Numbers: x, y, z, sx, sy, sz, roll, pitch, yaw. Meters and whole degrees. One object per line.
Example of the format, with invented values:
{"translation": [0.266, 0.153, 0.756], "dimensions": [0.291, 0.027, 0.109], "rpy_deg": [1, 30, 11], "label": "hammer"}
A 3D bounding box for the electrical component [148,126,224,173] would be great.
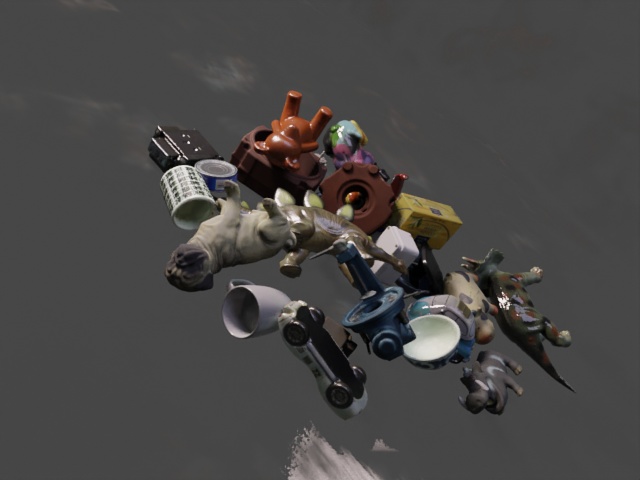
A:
{"translation": [-0.284, -0.179, 1.107], "dimensions": [0.115, 0.058, 0.134], "rpy_deg": [44, 31, 19], "label": "electrical component"}

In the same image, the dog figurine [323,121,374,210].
{"translation": [0.078, -0.169, 1.314], "dimensions": [0.219, 0.109, 0.191], "rpy_deg": [-90, 158, -52], "label": "dog figurine"}

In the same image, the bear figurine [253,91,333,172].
{"translation": [-0.060, -0.235, 1.171], "dimensions": [0.120, 0.131, 0.196], "rpy_deg": [28, 24, 1], "label": "bear figurine"}

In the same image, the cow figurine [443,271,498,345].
{"translation": [0.339, 0.151, 1.223], "dimensions": [0.127, 0.085, 0.195], "rpy_deg": [20, 35, -34], "label": "cow figurine"}

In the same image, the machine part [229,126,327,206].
{"translation": [-0.094, -0.172, 1.255], "dimensions": [0.201, 0.087, 0.201], "rpy_deg": [34, 32, -1], "label": "machine part"}

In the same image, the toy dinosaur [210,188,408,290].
{"translation": [-0.037, -0.019, 1.071], "dimensions": [0.471, 0.105, 0.199], "rpy_deg": [18, 32, -11], "label": "toy dinosaur"}

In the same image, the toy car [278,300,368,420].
{"translation": [0.005, 0.184, 0.841], "dimensions": [0.201, 0.056, 0.073], "rpy_deg": [54, 30, 1], "label": "toy car"}

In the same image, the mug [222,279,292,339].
{"translation": [-0.100, 0.108, 0.869], "dimensions": [0.110, 0.080, 0.107], "rpy_deg": [43, 19, 32], "label": "mug"}

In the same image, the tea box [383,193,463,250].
{"translation": [0.238, -0.041, 1.261], "dimensions": [0.169, 0.098, 0.068], "rpy_deg": [8, 40, -34], "label": "tea box"}

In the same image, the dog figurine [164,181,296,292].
{"translation": [-0.143, 0.024, 0.887], "dimensions": [0.172, 0.121, 0.190], "rpy_deg": [23, 62, 0], "label": "dog figurine"}

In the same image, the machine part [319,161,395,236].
{"translation": [0.080, -0.087, 1.202], "dimensions": [0.179, 0.179, 0.056], "rpy_deg": [37, -4, 5], "label": "machine part"}

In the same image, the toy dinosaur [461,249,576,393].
{"translation": [0.474, 0.172, 1.302], "dimensions": [0.192, 0.131, 0.405], "rpy_deg": [6, 43, -20], "label": "toy dinosaur"}

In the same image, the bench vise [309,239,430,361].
{"translation": [0.093, 0.098, 0.950], "dimensions": [0.240, 0.129, 0.224], "rpy_deg": [59, 23, -8], "label": "bench vise"}

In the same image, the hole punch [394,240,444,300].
{"translation": [0.226, 0.081, 1.227], "dimensions": [0.115, 0.092, 0.142], "rpy_deg": [57, 21, -21], "label": "hole punch"}

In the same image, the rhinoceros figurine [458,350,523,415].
{"translation": [0.330, 0.275, 1.047], "dimensions": [0.112, 0.073, 0.190], "rpy_deg": [41, 30, 8], "label": "rhinoceros figurine"}

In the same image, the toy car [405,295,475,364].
{"translation": [0.261, 0.169, 1.102], "dimensions": [0.162, 0.103, 0.109], "rpy_deg": [38, 31, 9], "label": "toy car"}

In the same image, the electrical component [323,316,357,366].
{"translation": [0.017, 0.171, 0.921], "dimensions": [0.102, 0.045, 0.078], "rpy_deg": [32, 58, 0], "label": "electrical component"}

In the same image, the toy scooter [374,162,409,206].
{"translation": [0.162, -0.144, 1.415], "dimensions": [0.184, 0.135, 0.075], "rpy_deg": [48, 32, 23], "label": "toy scooter"}

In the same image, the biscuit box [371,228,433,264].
{"translation": [0.177, -0.003, 1.304], "dimensions": [0.202, 0.059, 0.063], "rpy_deg": [16, 35, -29], "label": "biscuit box"}
